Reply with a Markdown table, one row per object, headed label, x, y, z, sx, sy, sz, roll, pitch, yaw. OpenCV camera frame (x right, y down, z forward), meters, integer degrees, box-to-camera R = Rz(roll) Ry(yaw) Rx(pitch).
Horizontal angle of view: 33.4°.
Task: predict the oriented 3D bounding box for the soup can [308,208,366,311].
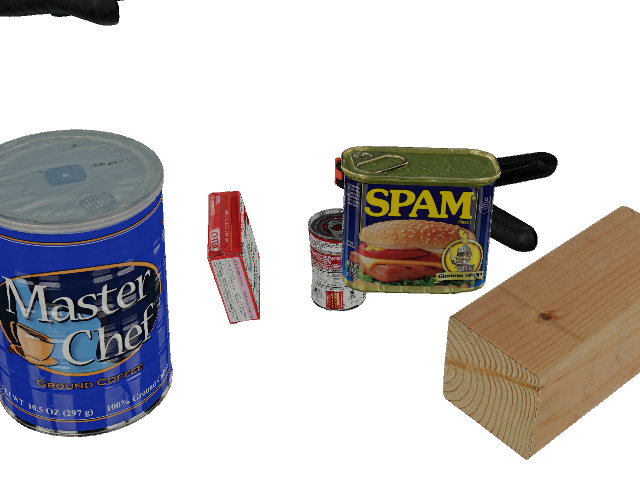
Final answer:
| label | x | y | z | sx | sy | sz | roll | pitch | yaw |
| --- | --- | --- | --- | --- | --- | --- | --- | --- | --- |
| soup can | 0.020 | 0.023 | 1.245 | 0.068 | 0.102 | 0.068 | -1 | 31 | 0 |

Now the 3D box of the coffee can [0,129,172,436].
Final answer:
| label | x | y | z | sx | sy | sz | roll | pitch | yaw |
| --- | --- | --- | --- | --- | --- | --- | --- | --- | --- |
| coffee can | -0.136 | 0.023 | 0.597 | 0.103 | 0.140 | 0.103 | 2 | 32 | -1 |

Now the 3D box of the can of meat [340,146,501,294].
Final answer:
| label | x | y | z | sx | sy | sz | roll | pitch | yaw |
| --- | --- | --- | --- | --- | --- | --- | --- | --- | --- |
| can of meat | 0.063 | -0.013 | 0.702 | 0.102 | 0.084 | 0.057 | 2 | 24 | 0 |

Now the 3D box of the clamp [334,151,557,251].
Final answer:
| label | x | y | z | sx | sy | sz | roll | pitch | yaw |
| --- | --- | --- | --- | --- | --- | --- | --- | --- | --- |
| clamp | 0.118 | -0.055 | 1.000 | 0.210 | 0.036 | 0.164 | 13 | 32 | 20 |

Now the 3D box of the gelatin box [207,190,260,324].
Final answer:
| label | x | y | z | sx | sy | sz | roll | pitch | yaw |
| --- | --- | --- | --- | --- | --- | --- | --- | --- | --- |
| gelatin box | -0.073 | 0.014 | 0.894 | 0.030 | 0.073 | 0.089 | -9 | -42 | 4 |

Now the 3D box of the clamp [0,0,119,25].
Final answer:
| label | x | y | z | sx | sy | sz | roll | pitch | yaw |
| --- | --- | --- | --- | --- | --- | --- | --- | --- | --- |
| clamp | -0.183 | -0.191 | 0.808 | 0.172 | 0.039 | 0.120 | 13 | 24 | 29 |

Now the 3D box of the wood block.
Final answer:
| label | x | y | z | sx | sy | sz | roll | pitch | yaw |
| --- | --- | --- | --- | --- | --- | --- | --- | --- | --- |
| wood block | 0.202 | 0.066 | 0.837 | 0.205 | 0.090 | 0.091 | -28 | 45 | -29 |
